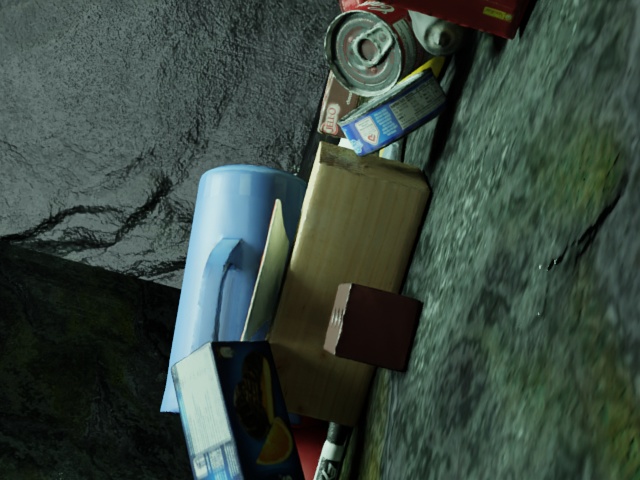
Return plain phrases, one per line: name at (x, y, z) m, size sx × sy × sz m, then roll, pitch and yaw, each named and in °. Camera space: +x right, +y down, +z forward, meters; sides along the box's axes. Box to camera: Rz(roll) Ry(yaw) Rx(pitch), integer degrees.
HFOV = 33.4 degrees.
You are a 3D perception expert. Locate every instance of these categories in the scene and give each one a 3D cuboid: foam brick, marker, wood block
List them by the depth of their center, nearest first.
foam brick at (0.036, 0.062, 0.765) m, size 0.078 × 0.051 × 0.053 m, roll 147°, pitch 138°, yaw -83°
wood block at (0.015, 0.035, 0.875) m, size 0.091 × 0.090 × 0.206 m, roll -89°, pitch 14°, yaw -74°
marker at (0.004, 0.202, 0.904) m, size 0.020 × 0.020 × 0.121 m, roll -110°, pitch 35°, yaw -83°

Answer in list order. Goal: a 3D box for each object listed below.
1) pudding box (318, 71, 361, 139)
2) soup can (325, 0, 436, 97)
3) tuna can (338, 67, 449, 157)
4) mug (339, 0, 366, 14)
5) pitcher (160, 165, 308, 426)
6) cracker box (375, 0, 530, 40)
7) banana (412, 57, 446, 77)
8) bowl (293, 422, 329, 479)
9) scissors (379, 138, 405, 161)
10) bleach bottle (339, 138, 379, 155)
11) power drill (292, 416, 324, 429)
pudding box at (0.029, -0.176, 1.138) m, size 0.090 × 0.039 × 0.114 m, roll -83°, pitch 10°, yaw -63°
soup can at (0.059, -0.161, 0.838) m, size 0.102 × 0.068 × 0.069 m, roll -38°, pitch -25°, yaw -46°
tuna can at (0.059, -0.101, 0.845) m, size 0.086 × 0.034 × 0.086 m, roll -30°, pitch 9°, yaw 5°
mug at (0.066, -0.292, 1.232) m, size 0.093 × 0.117 × 0.081 m, roll -44°, pitch 11°, yaw 1°
pitcher at (-0.075, 0.054, 1.011) m, size 0.149 × 0.144 × 0.243 m, roll -13°, pitch 69°, yaw 58°
cracker box at (0.063, -0.235, 0.704) m, size 0.213 × 0.164 × 0.072 m, roll -79°, pitch 4°, yaw -48°
banana at (0.089, -0.160, 0.961) m, size 0.198 × 0.037 × 0.069 m, roll 117°, pitch 171°, yaw -72°
bowl at (-0.032, 0.241, 0.998) m, size 0.162 × 0.055 × 0.162 m, roll -166°, pitch 91°, yaw -86°
scissors at (0.068, -0.071, 1.049) m, size 0.096 × 0.016 × 0.201 m, roll 109°, pitch 174°, yaw -57°
bleach bottle at (0.021, -0.029, 1.212) m, size 0.102 × 0.068 × 0.251 m, roll -92°, pitch 20°, yaw -69°
power drill at (-0.057, 0.178, 1.154) m, size 0.188 × 0.057 × 0.184 m, roll 20°, pitch 97°, yaw 66°
